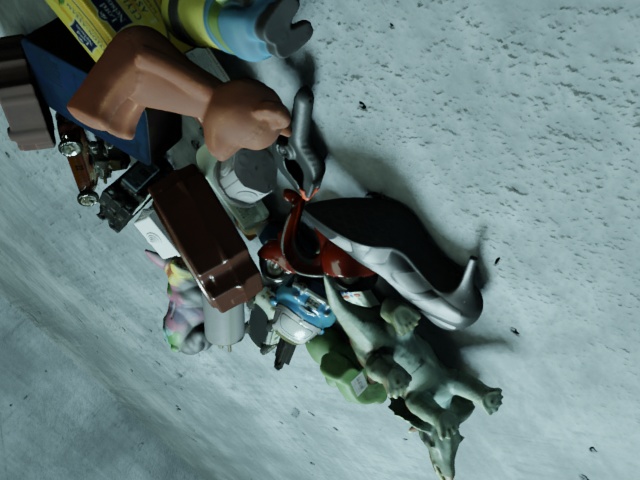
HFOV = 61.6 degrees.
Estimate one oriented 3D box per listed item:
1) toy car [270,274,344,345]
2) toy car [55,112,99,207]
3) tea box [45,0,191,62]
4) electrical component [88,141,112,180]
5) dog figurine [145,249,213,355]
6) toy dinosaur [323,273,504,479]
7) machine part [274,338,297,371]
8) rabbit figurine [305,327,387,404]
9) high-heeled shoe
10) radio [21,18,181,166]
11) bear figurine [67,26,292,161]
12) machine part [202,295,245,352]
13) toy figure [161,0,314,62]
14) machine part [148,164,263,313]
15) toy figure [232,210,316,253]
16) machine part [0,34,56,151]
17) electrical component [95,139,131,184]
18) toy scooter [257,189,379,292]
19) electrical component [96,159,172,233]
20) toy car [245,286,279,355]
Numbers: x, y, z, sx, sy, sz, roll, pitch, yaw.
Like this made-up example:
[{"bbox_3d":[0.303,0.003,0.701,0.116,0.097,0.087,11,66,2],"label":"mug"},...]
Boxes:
[{"bbox_3d":[-0.025,0.115,0.847,0.109,0.103,0.161,32,171,-4],"label":"toy car"},{"bbox_3d":[-0.432,-0.145,0.970,0.202,0.053,0.089,101,150,-54],"label":"toy car"},{"bbox_3d":[-0.240,-0.268,0.635,0.068,0.098,0.169,-10,126,48],"label":"tea box"},{"bbox_3d":[-0.386,-0.138,0.947,0.094,0.021,0.063,138,119,-76],"label":"electrical component"},{"bbox_3d":[-0.261,0.103,1.022,0.109,0.191,0.219,22,159,32],"label":"dog figurine"},{"bbox_3d":[0.115,0.173,0.774,0.404,0.131,0.192,51,162,-15],"label":"toy dinosaur"},{"bbox_3d":[-0.050,0.170,0.948,0.039,0.139,0.084,14,103,7],"label":"machine part"},{"bbox_3d":[0.048,0.201,0.932,0.170,0.121,0.158,25,155,50],"label":"rabbit figurine"},{"bbox_3d":[0.092,0.034,0.690,0.249,0.086,0.145,22,142,14],"label":"high-heeled shoe"},{"bbox_3d":[-0.313,-0.214,0.787,0.230,0.073,0.131,30,146,14],"label":"radio"},{"bbox_3d":[-0.134,-0.133,0.568,0.196,0.132,0.120,31,-178,-7],"label":"bear figurine"},{"bbox_3d":[-0.176,0.103,0.978,0.079,0.079,0.243,17,119,28],"label":"machine part"},{"bbox_3d":[-0.090,-0.223,0.529,0.180,0.089,0.082,38,148,39],"label":"toy figure"},{"bbox_3d":[-0.171,0.004,0.810,0.201,0.087,0.201,59,169,11],"label":"machine part"},{"bbox_3d":[-0.078,-0.014,0.819,0.154,0.058,0.064,36,101,3],"label":"toy figure"},{"bbox_3d":[-0.469,-0.230,0.847,0.179,0.056,0.179,167,90,-72],"label":"machine part"},{"bbox_3d":[-0.341,-0.140,0.882,0.102,0.045,0.078,-114,14,-58],"label":"electrical component"},{"bbox_3d":[-0.002,-0.002,0.738,0.184,0.075,0.135,4,108,16],"label":"toy scooter"},{"bbox_3d":[-0.308,-0.084,0.893,0.058,0.115,0.134,41,146,-12],"label":"electrical component"},{"bbox_3d":[-0.105,0.158,1.037,0.073,0.056,0.201,46,150,17],"label":"toy car"}]
